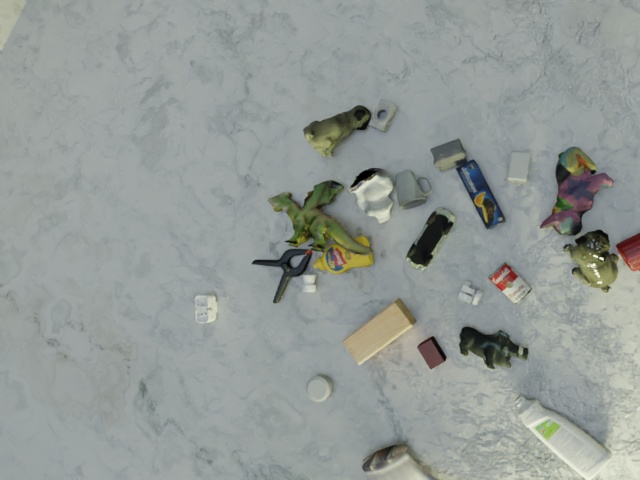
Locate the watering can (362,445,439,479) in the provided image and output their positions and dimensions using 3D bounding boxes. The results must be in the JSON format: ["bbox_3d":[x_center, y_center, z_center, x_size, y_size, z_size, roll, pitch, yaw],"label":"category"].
[{"bbox_3d":[0.264,0.709,1.506,0.345,0.104,0.226,-28,79,17],"label":"watering can"}]

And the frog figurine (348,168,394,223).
[{"bbox_3d":[0.176,-0.140,1.600,0.137,0.124,0.157,-39,112,7],"label":"frog figurine"}]

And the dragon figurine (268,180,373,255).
[{"bbox_3d":[0.005,-0.082,1.626,0.411,0.120,0.246,7,74,28],"label":"dragon figurine"}]
